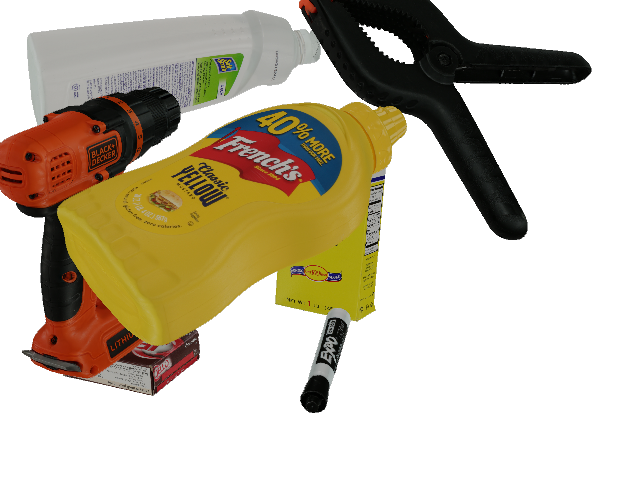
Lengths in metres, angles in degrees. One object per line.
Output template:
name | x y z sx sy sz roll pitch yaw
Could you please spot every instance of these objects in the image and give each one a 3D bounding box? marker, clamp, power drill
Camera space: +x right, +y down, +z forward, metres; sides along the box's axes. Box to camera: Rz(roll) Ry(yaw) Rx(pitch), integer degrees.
marker | 0.004 0.087 0.780 0.020 0.020 0.121 0 26 11
clamp | 0.077 -0.102 0.711 0.210 0.164 0.036 26 -31 -10
power drill | -0.158 -0.010 0.773 0.057 0.188 0.184 11 24 25

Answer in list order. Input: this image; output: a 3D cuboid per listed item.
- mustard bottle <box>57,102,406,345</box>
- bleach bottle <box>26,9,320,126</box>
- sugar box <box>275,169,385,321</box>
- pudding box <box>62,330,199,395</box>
mustard bottle | -0.032 -0.025 0.559 0.191 0.058 0.096 -29 47 -25
bleach bottle | -0.123 -0.148 0.932 0.250 0.068 0.103 -11 -30 -18
sugar box | 0.009 -0.019 1.009 0.093 0.176 0.048 9 16 26
pudding box | -0.193 0.114 1.084 0.114 0.039 0.089 6 20 24
